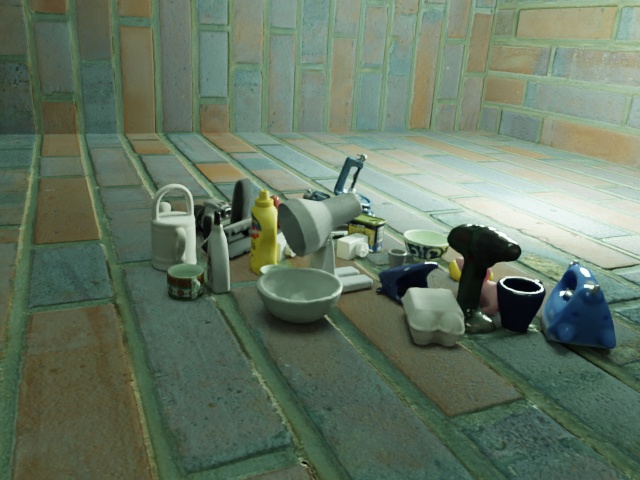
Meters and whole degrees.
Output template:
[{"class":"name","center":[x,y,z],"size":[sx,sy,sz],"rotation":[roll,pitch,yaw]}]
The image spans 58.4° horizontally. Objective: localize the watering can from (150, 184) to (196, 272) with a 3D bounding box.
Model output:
[{"class":"watering can","center":[-0.341,-0.036,1.313],"size":[0.172,0.194,0.101],"rotation":[18,24,35]}]

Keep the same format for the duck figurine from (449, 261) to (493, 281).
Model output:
[{"class":"duck figurine","center":[0.358,0.053,1.348],"size":[0.104,0.086,0.077],"rotation":[4,19,2]}]

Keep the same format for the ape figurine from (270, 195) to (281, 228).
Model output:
[{"class":"ape figurine","center":[-0.130,-0.085,1.644],"size":[0.078,0.092,0.076],"rotation":[-6,22,-25]}]

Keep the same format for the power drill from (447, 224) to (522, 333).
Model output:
[{"class":"power drill","center":[0.309,0.068,1.111],"size":[0.076,0.208,0.229],"rotation":[-1,20,-13]}]

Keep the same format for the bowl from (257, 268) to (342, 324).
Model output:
[{"class":"bowl","center":[-0.040,0.116,1.115],"size":[0.167,0.075,0.167],"rotation":[3,19,-1]}]

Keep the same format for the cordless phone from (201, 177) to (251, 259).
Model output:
[{"class":"cordless phone","center":[-0.220,-0.058,1.411],"size":[0.094,0.185,0.148],"rotation":[13,22,25]}]

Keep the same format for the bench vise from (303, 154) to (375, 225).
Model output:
[{"class":"bench vise","center":[0.061,-0.139,1.640],"size":[0.208,0.220,0.121],"rotation":[-1,20,-13]}]

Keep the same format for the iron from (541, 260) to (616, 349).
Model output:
[{"class":"iron","center":[0.504,0.110,1.127],"size":[0.118,0.141,0.258],"rotation":[7,20,9]}]

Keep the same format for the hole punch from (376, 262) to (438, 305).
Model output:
[{"class":"hole punch","center":[0.186,0.079,1.235],"size":[0.109,0.091,0.100],"rotation":[-9,23,-31]}]

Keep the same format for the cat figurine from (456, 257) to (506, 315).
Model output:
[{"class":"cat figurine","center":[0.346,0.082,1.215],"size":[0.067,0.118,0.127],"rotation":[-9,23,-32]}]

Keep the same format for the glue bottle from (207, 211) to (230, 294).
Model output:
[{"class":"glue bottle","center":[-0.216,0.021,1.206],"size":[0.037,0.173,0.078],"rotation":[-6,22,-26]}]

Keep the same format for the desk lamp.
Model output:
[{"class":"desk lamp","center":[0.011,0.004,1.232],"size":[0.204,0.214,0.117],"rotation":[-8,22,-29]}]

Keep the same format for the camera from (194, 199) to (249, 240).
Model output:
[{"class":"camera","center":[-0.285,-0.066,1.549],"size":[0.136,0.101,0.143],"rotation":[16,23,31]}]

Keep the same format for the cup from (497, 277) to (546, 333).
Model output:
[{"class":"cup","center":[0.396,0.128,1.128],"size":[0.118,0.095,0.091],"rotation":[-13,26,-40]}]

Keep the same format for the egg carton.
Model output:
[{"class":"egg carton","center":[0.214,0.143,1.090],"size":[0.107,0.069,0.150],"rotation":[3,19,-2]}]
